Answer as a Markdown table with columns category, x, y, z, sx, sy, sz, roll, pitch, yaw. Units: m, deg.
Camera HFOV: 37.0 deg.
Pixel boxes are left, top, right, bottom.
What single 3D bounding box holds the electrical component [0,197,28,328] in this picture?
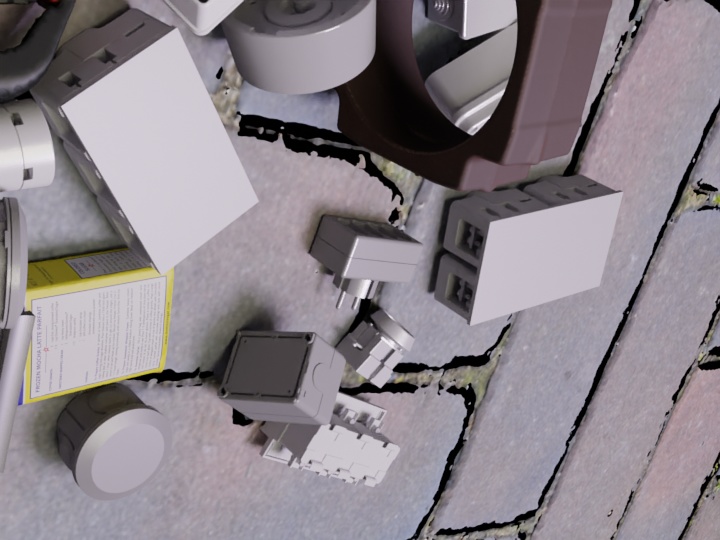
| category | x | y | z | sx | sy | sz | roll | pitch | yaw |
| --- | --- | --- | --- | --- | --- | --- | --- | --- | --- |
| electrical component | -0.230 | -0.005 | 0.649 | 0.051 | 0.080 | 0.080 | 1 | 115 | -23 |

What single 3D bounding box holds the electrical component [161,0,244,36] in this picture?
| category | x | y | z | sx | sy | sz | roll | pitch | yaw |
| --- | --- | --- | --- | --- | --- | --- | --- | --- | --- |
| electrical component | -0.095 | -0.218 | 0.644 | 0.109 | 0.056 | 0.108 | 45 | 78 | -3 |

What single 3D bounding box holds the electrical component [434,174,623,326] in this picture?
| category | x | y | z | sx | sy | sz | roll | pitch | yaw |
| --- | --- | --- | --- | --- | --- | --- | --- | --- | --- |
| electrical component | 0.161 | -0.025 | 1.043 | 0.186 | 0.060 | 0.105 | -14 | 124 | -37 |

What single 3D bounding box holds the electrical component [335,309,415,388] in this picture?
| category | x | y | z | sx | sy | sz | roll | pitch | yaw |
| --- | --- | --- | --- | --- | --- | --- | --- | --- | --- |
| electrical component | 0.017 | 0.069 | 0.980 | 0.055 | 0.048 | 0.066 | -48 | 138 | 2 |

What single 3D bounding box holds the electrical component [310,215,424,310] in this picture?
| category | x | y | z | sx | sy | sz | roll | pitch | yaw |
| --- | --- | --- | --- | --- | --- | --- | --- | --- | --- |
| electrical component | 0.000 | 0.000 | 0.918 | 0.083 | 0.047 | 0.075 | 6 | 111 | -45 |

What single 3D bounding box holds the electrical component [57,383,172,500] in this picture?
| category | x | y | z | sx | sy | sz | roll | pitch | yaw |
| --- | --- | --- | --- | --- | --- | --- | --- | --- | --- |
| electrical component | -0.189 | 0.131 | 0.822 | 0.080 | 0.051 | 0.080 | -23 | 129 | -32 |

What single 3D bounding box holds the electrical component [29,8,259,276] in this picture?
| category | x | y | z | sx | sy | sz | roll | pitch | yaw |
| --- | --- | --- | --- | --- | --- | --- | --- | --- | --- |
| electrical component | -0.143 | -0.085 | 0.720 | 0.089 | 0.062 | 0.150 | -39 | 136 | -18 |

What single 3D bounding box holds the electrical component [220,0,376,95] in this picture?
| category | x | y | z | sx | sy | sz | roll | pitch | yaw |
| --- | --- | --- | --- | --- | --- | --- | --- | --- | --- |
| electrical component | -0.040 | -0.163 | 0.737 | 0.108 | 0.108 | 0.060 | -33 | 140 | -23 |

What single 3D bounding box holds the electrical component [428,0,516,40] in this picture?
| category | x | y | z | sx | sy | sz | roll | pitch | yaw |
| --- | --- | --- | --- | --- | --- | --- | --- | --- | --- |
| electrical component | 0.100 | -0.241 | 0.858 | 0.100 | 0.048 | 0.099 | -24 | 129 | -31 |

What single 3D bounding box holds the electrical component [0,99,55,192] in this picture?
| category | x | y | z | sx | sy | sz | roll | pitch | yaw |
| --- | --- | --- | --- | --- | --- | --- | --- | --- | --- |
| electrical component | -0.221 | -0.074 | 0.662 | 0.047 | 0.055 | 0.055 | -16 | 125 | -32 |

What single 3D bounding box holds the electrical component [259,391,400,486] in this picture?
| category | x | y | z | sx | sy | sz | roll | pitch | yaw |
| --- | --- | --- | --- | --- | --- | --- | --- | --- | --- |
| electrical component | -0.023 | 0.154 | 0.982 | 0.121 | 0.063 | 0.078 | 28 | 95 | -48 |

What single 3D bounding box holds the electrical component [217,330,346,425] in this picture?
| category | x | y | z | sx | sy | sz | roll | pitch | yaw |
| --- | --- | --- | --- | --- | --- | --- | --- | --- | --- |
| electrical component | -0.067 | 0.089 | 0.884 | 0.061 | 0.096 | 0.061 | 44 | 54 | -48 |

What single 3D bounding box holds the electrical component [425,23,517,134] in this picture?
| category | x | y | z | sx | sy | sz | roll | pitch | yaw |
| --- | --- | --- | --- | --- | --- | --- | --- | --- | --- |
| electrical component | 0.114 | -0.147 | 0.890 | 0.113 | 0.057 | 0.078 | -32 | 163 | -8 |
